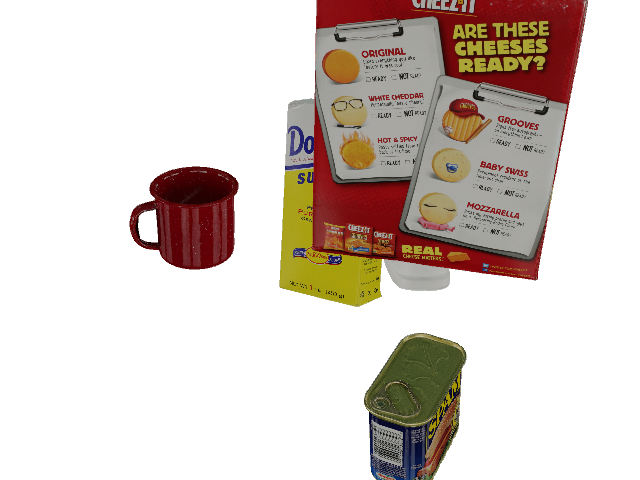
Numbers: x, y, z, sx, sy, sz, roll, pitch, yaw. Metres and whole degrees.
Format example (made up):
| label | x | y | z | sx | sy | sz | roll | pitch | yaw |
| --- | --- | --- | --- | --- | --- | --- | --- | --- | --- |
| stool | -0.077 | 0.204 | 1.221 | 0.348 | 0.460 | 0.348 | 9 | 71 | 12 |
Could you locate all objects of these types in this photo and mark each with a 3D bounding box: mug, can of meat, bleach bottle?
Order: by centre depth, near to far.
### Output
| label | x | y | z | sx | sy | sz | roll | pitch | yaw |
| --- | --- | --- | --- | --- | --- | --- | --- | --- | --- |
| can of meat | 0.077 | 0.140 | 0.863 | 0.057 | 0.084 | 0.102 | 15 | 40 | 23 |
| mug | -0.144 | -0.020 | 1.130 | 0.117 | 0.081 | 0.093 | -11 | 32 | -21 |
| bleach bottle | 0.117 | -0.077 | 1.175 | 0.068 | 0.251 | 0.102 | 0 | 25 | -10 |

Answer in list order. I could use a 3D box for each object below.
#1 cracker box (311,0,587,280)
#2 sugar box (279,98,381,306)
| label | x | y | z | sx | sy | sz | roll | pitch | yaw |
| --- | --- | --- | --- | --- | --- | --- | --- | --- | --- |
| cracker box | 0.081 | -0.084 | 0.717 | 0.164 | 0.214 | 0.072 | 8 | 37 | 9 |
| sugar box | 0.012 | -0.036 | 0.967 | 0.093 | 0.176 | 0.048 | 11 | 17 | 34 |
